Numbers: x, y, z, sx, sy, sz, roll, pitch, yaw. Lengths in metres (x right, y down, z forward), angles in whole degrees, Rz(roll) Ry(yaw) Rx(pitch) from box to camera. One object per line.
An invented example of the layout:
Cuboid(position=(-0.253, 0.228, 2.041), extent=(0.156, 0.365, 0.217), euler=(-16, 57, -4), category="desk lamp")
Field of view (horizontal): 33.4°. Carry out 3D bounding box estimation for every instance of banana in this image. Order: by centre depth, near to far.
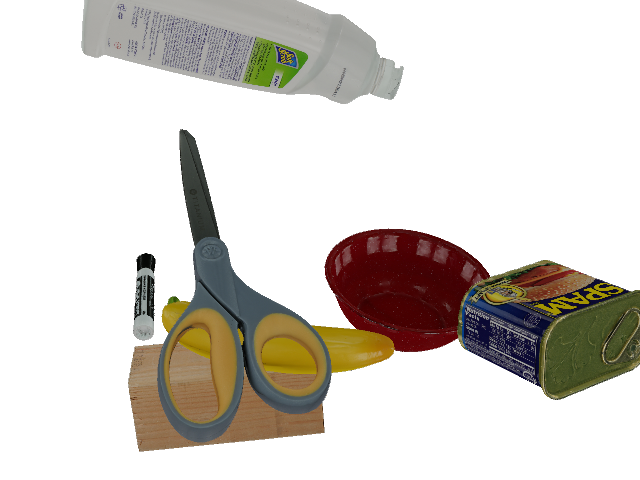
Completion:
Cuboid(position=(-0.046, 0.071, 0.812), extent=(0.198, 0.037, 0.069), euler=(11, 30, 21), category="banana")

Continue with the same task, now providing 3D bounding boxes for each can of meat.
Cuboid(position=(0.154, 0.055, 0.710), extent=(0.101, 0.057, 0.084), euler=(-14, 23, -32), category="can of meat")

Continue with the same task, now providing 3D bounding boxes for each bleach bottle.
Cuboid(position=(-0.059, -0.159, 0.851), extent=(0.250, 0.068, 0.103), euler=(17, -29, -6), category="bleach bottle")

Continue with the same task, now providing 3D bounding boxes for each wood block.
Cuboid(position=(-0.103, 0.167, 1.195), extent=(0.206, 0.091, 0.090), euler=(-5, 23, -2), category="wood block")

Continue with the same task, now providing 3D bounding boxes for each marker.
Cuboid(position=(-0.168, 0.051, 1.021), extent=(0.020, 0.020, 0.121), euler=(0, 34, -8), category="marker")

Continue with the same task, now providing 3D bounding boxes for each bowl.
Cuboid(position=(0.080, 0.056, 1.009), extent=(0.162, 0.055, 0.162), euler=(6, 34, -4), category="bowl")

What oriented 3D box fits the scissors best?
Cuboid(position=(-0.040, 0.017, 0.573), extent=(0.096, 0.201, 0.016), euler=(6, -39, -4), category="scissors")
